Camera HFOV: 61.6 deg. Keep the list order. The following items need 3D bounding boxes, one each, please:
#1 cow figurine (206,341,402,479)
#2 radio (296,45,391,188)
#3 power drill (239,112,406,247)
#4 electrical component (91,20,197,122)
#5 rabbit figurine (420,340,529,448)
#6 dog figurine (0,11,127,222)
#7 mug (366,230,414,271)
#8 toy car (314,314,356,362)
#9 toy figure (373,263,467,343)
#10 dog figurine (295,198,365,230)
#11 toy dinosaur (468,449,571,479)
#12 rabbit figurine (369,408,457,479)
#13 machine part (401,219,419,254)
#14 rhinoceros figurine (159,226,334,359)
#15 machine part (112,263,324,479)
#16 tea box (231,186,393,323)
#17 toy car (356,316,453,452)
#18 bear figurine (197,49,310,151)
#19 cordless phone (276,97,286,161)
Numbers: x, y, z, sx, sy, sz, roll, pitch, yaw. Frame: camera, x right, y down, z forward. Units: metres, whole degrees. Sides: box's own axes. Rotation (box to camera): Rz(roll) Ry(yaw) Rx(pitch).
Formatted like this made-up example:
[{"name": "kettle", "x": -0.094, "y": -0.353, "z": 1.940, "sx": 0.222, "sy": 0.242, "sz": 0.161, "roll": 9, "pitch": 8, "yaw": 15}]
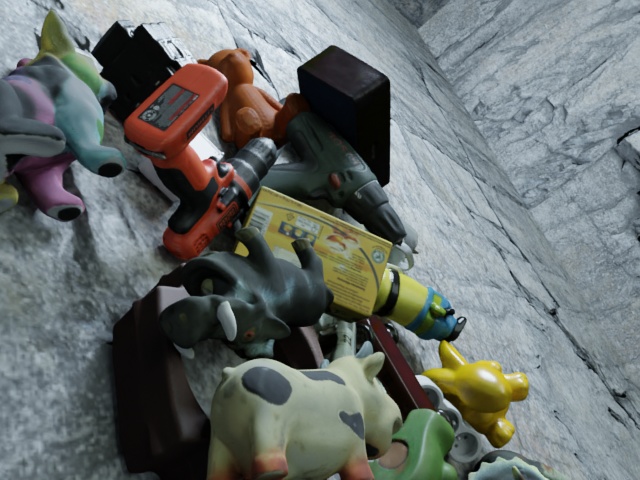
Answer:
[{"name": "cow figurine", "x": -0.003, "y": 0.142, "z": 0.444, "sx": 0.194, "sy": 0.085, "sz": 0.127, "roll": 24, "pitch": 46, "yaw": -42}, {"name": "radio", "x": 0.039, "y": -0.172, "z": 0.828, "sx": 0.131, "sy": 0.073, "sz": 0.229, "roll": 43, "pitch": -21, "yaw": 29}, {"name": "power drill", "x": -0.017, "y": -0.060, "z": 0.721, "sx": 0.207, "sy": 0.086, "sz": 0.232, "roll": -24, "pitch": 73, "yaw": -17}, {"name": "electrical component", "x": -0.211, "y": -0.197, "z": 0.660, "sx": 0.134, "sy": 0.115, "sz": 0.058, "roll": 48, "pitch": 24, "yaw": -9}, {"name": "rabbit figurine", "x": 0.241, "y": 0.221, "z": 0.816, "sx": 0.162, "sy": 0.122, "sz": 0.173, "roll": 33, "pitch": -9, "yaw": 19}, {"name": "dog figurine", "x": -0.276, "y": -0.131, "z": 0.502, "sx": 0.191, "sy": 0.108, "sz": 0.219, "roll": 12, "pitch": 44, "yaw": -48}, {"name": "mug", "x": 0.115, "y": 0.019, "z": 0.909, "sx": 0.081, "sy": 0.110, "sz": 0.107, "roll": -49, "pitch": 140, "yaw": -24}, {"name": "toy car", "x": 0.013, "y": 0.133, "z": 0.663, "sx": 0.056, "sy": 0.073, "sz": 0.202, "roll": 39, "pitch": 31, "yaw": -24}, {"name": "toy figure", "x": 0.145, "y": 0.104, "z": 0.858, "sx": 0.180, "sy": 0.082, "sz": 0.089, "roll": 35, "pitch": 24, "yaw": -4}, {"name": "dog figurine", "x": 0.001, "y": -0.004, "z": 0.796, "sx": 0.172, "sy": 0.121, "sz": 0.190, "roll": 13, "pitch": 57, "yaw": -4}, {"name": "toy dinosaur", "x": 0.281, "y": 0.357, "z": 0.755, "sx": 0.192, "sy": 0.131, "sz": 0.404, "roll": 37, "pitch": 0, "yaw": 9}, {"name": "rabbit figurine", "x": 0.116, "y": 0.297, "z": 0.593, "sx": 0.170, "sy": 0.121, "sz": 0.159, "roll": 58, "pitch": 19, "yaw": -23}, {"name": "machine part", "x": 0.099, "y": -0.030, "z": 0.978, "sx": 0.243, "sy": 0.079, "sz": 0.079, "roll": 34, "pitch": 33, "yaw": -32}, {"name": "rhinoceros figurine", "x": -0.061, "y": 0.052, "z": 0.476, "sx": 0.190, "sy": 0.073, "sz": 0.112, "roll": 1, "pitch": 68, "yaw": -58}, {"name": "machine part", "x": -0.084, "y": 0.133, "z": 0.506, "sx": 0.201, "sy": 0.087, "sz": 0.201, "roll": 19, "pitch": 41, "yaw": -47}, {"name": "tea box", "x": -0.013, "y": 0.020, "z": 0.622, "sx": 0.169, "sy": 0.068, "sz": 0.098, "roll": 26, "pitch": 69, "yaw": -11}, {"name": "toy car", "x": 0.104, "y": 0.191, "z": 0.711, "sx": 0.089, "sy": 0.053, "sz": 0.202, "roll": 12, "pitch": 43, "yaw": -60}, {"name": "bear figurine", "x": -0.114, "y": -0.231, "z": 0.830, "sx": 0.120, "sy": 0.132, "sz": 0.196, "roll": -21, "pitch": 80, "yaw": -22}, {"name": "cordless phone", "x": -0.040, "y": -0.169, "z": 0.948, "sx": 0.146, "sy": 0.089, "sz": 0.184, "roll": 44, "pitch": 40, "yaw": -18}]
